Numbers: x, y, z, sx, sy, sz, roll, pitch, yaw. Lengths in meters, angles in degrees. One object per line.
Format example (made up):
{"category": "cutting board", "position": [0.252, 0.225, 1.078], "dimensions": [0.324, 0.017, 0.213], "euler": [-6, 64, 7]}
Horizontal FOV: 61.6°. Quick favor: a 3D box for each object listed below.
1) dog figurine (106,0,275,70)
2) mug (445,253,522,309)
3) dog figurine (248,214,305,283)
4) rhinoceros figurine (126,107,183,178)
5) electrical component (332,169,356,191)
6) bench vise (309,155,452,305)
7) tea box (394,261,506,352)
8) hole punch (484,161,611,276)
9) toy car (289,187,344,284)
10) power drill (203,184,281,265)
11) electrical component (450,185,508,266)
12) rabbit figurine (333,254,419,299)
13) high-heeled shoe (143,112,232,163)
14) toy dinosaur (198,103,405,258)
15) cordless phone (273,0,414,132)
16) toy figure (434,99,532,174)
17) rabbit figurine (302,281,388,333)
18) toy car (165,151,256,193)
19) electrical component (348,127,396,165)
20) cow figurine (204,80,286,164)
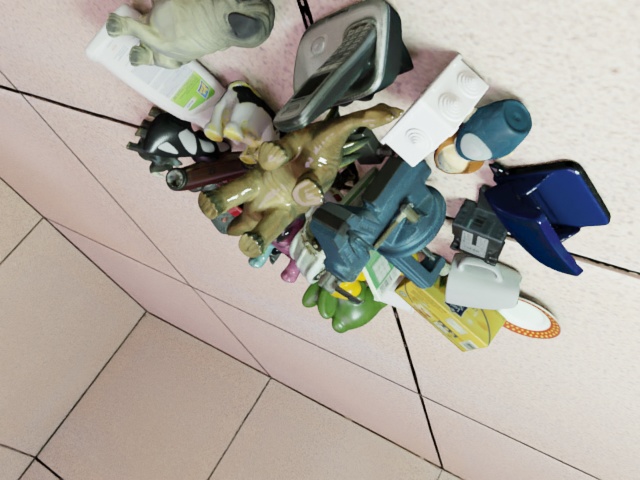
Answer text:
{"category": "dog figurine", "position": [-0.144, -0.265, 0.684], "dimensions": [0.191, 0.121, 0.172], "euler": [13, -172, 4]}
{"category": "mug", "position": [0.256, 0.061, 0.831], "dimensions": [0.107, 0.081, 0.109], "euler": [11, 145, 18]}
{"category": "dog figurine", "position": [-0.043, -0.041, 0.986], "dimensions": [0.109, 0.191, 0.219], "euler": [28, 122, 18]}
{"category": "rhinoceros figurine", "position": [-0.322, -0.190, 1.083], "dimensions": [0.112, 0.073, 0.190], "euler": [28, 157, -16]}
{"category": "electrical component", "position": [0.011, -0.118, 0.828], "dimensions": [0.102, 0.045, 0.078], "euler": [49, -179, -28]}
{"category": "bench vise", "position": [0.105, 0.007, 0.747], "dimensions": [0.129, 0.223, 0.240], "euler": [13, 160, 49]}
{"category": "tea box", "position": [0.225, 0.112, 0.940], "dimensions": [0.169, 0.068, 0.098], "euler": [43, 159, 2]}
{"category": "hole punch", "position": [0.261, -0.023, 0.641], "dimensions": [0.142, 0.092, 0.116], "euler": [41, 160, -27]}
{"category": "toy car", "position": [-0.002, -0.003, 0.862], "dimensions": [0.073, 0.056, 0.201], "euler": [56, 144, 23]}
{"category": "power drill", "position": [-0.161, -0.036, 1.143], "dimensions": [0.207, 0.086, 0.232], "euler": [27, 163, 0]}
{"category": "electrical component", "position": [0.224, -0.020, 0.740], "dimensions": [0.075, 0.048, 0.119], "euler": [25, 158, 18]}
{"category": "rabbit figurine", "position": [0.085, 0.016, 0.944], "dimensions": [0.173, 0.122, 0.162], "euler": [4, 136, 25]}
{"category": "high-heeled shoe", "position": [-0.235, -0.145, 0.954], "dimensions": [0.086, 0.145, 0.248], "euler": [28, 155, 14]}
{"category": "toy dinosaur", "position": [-0.050, -0.068, 0.710], "dimensions": [0.471, 0.198, 0.105], "euler": [-26, 101, 50]}
{"category": "cordless phone", "position": [-0.001, -0.163, 0.566], "dimensions": [0.147, 0.184, 0.088], "euler": [3, 135, 49]}
{"category": "toy figure", "position": [0.174, -0.111, 0.618], "dimensions": [0.154, 0.058, 0.064], "euler": [-31, 76, 66]}
{"category": "rabbit figurine", "position": [0.037, 0.095, 1.109], "dimensions": [0.121, 0.159, 0.170], "euler": [18, 139, 53]}
{"category": "toy car", "position": [-0.168, -0.121, 0.922], "dimensions": [0.202, 0.053, 0.089], "euler": [-12, 176, 13]}
{"category": "electrical component", "position": [0.061, -0.134, 0.754], "dimensions": [0.094, 0.021, 0.063], "euler": [8, 146, 45]}
{"category": "cow figurine", "position": [-0.090, -0.165, 0.821], "dimensions": [0.068, 0.098, 0.167], "euler": [6, 164, 38]}
